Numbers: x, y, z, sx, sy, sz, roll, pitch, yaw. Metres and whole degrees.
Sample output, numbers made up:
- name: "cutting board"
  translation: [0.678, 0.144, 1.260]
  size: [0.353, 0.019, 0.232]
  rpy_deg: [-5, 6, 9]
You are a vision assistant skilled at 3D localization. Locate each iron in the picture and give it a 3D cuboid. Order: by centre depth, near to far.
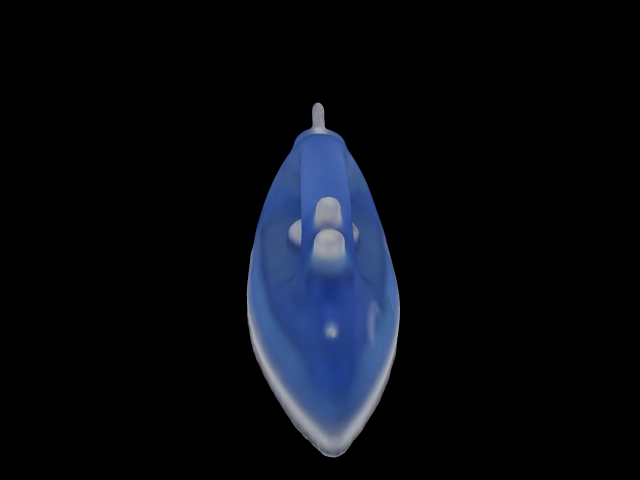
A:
- name: "iron"
  translation: [0.004, 0.001, 0.400]
  size: [0.118, 0.141, 0.258]
  rpy_deg: [-2, 27, -3]
